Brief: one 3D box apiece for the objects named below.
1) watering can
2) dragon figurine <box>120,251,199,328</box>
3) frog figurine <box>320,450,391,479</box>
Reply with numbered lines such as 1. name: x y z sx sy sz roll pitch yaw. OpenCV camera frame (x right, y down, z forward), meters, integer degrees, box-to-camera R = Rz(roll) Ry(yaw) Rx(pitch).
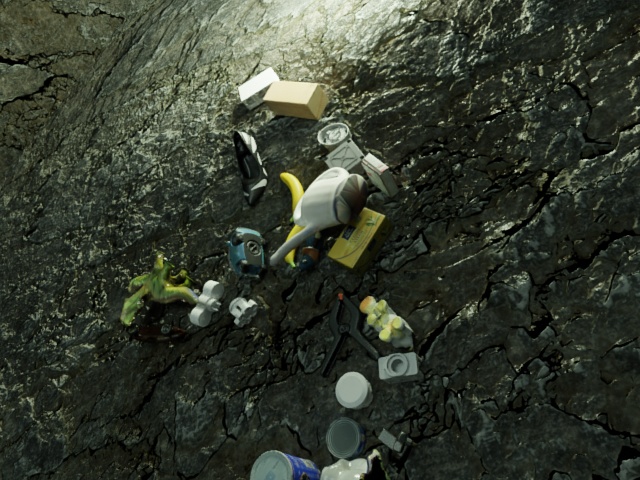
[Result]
1. watering can: 0.004 -0.071 1.407 0.223 0.354 0.102 -5 -42 45
2. dragon figurine: -0.512 0.178 1.592 0.120 0.244 0.415 46 -6 -32
3. frog figurine: 0.068 0.522 1.074 0.157 0.122 0.141 -38 20 34
